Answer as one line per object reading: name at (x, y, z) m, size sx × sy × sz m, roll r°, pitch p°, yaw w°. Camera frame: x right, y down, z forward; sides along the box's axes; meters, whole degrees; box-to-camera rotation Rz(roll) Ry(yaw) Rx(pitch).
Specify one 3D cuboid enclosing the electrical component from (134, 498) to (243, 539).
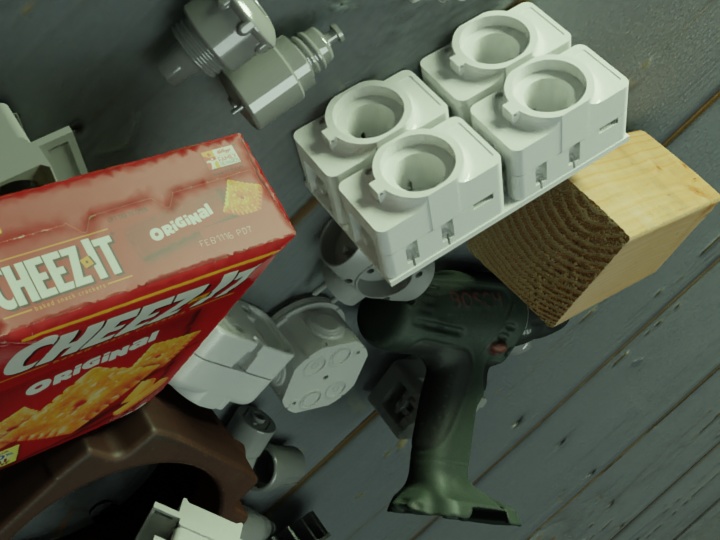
electrical component at (-0.129, 0.224, 0.723) m, size 0.079 × 0.063 × 0.121 m, roll 26°, pitch 114°, yaw -9°

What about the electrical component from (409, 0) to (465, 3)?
electrical component at (0.055, -0.175, 0.638) m, size 0.061 × 0.035 × 0.035 m, roll -28°, pitch 144°, yaw -14°

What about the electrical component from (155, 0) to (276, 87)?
electrical component at (-0.079, -0.121, 0.565) m, size 0.062 × 0.048 × 0.048 m, roll -36°, pitch 146°, yaw 8°

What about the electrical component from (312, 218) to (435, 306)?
electrical component at (0.000, 0.000, 0.771) m, size 0.079 × 0.044 × 0.077 m, roll -37°, pitch 138°, yaw 27°

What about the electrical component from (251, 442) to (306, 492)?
electrical component at (-0.072, 0.164, 0.897) m, size 0.040 × 0.040 × 0.046 m, roll -51°, pitch 150°, yaw 16°

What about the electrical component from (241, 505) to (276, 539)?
electrical component at (-0.103, 0.224, 0.935) m, size 0.040 × 0.040 × 0.078 m, roll -51°, pitch 145°, yaw 16°

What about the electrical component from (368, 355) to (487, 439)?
electrical component at (0.057, 0.110, 0.942) m, size 0.089 × 0.055 × 0.050 m, roll 9°, pitch 123°, yaw -48°

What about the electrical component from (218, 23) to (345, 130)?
electrical component at (-0.043, -0.113, 0.610) m, size 0.078 × 0.040 × 0.040 m, roll -36°, pitch 146°, yaw -6°

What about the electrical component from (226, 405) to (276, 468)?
electrical component at (-0.095, 0.139, 0.847) m, size 0.044 × 0.044 × 0.065 m, roll 12°, pitch 116°, yaw -49°

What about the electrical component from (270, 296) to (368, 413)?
electrical component at (-0.038, 0.063, 0.804) m, size 0.080 × 0.051 × 0.080 m, roll -25°, pitch 143°, yaw -21°

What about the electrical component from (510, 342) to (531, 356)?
electrical component at (0.130, 0.055, 0.968) m, size 0.035 × 0.035 × 0.061 m, roll -49°, pitch 142°, yaw 13°

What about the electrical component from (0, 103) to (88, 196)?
electrical component at (-0.180, -0.046, 0.535) m, size 0.081 × 0.063 × 0.042 m, roll -27°, pitch 145°, yaw -17°

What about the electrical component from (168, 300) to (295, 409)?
electrical component at (-0.099, 0.054, 0.734) m, size 0.059 × 0.053 × 0.095 m, roll -48°, pitch 145°, yaw 11°

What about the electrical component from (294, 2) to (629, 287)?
electrical component at (0.064, -0.087, 0.682) m, size 0.186 × 0.105 × 0.060 m, roll -31°, pitch 145°, yaw -12°
